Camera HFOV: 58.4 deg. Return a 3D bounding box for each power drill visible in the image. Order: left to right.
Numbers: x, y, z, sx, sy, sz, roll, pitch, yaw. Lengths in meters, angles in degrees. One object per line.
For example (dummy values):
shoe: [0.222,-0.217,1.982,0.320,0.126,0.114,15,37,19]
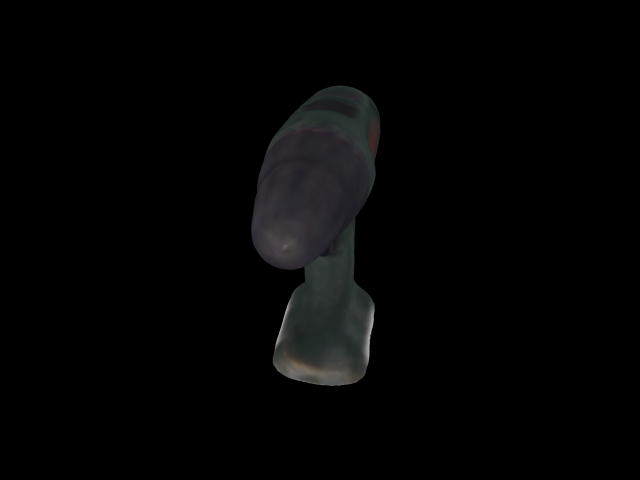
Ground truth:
power drill: [0.004,0.001,0.400,0.075,0.208,0.229,5,40,7]
